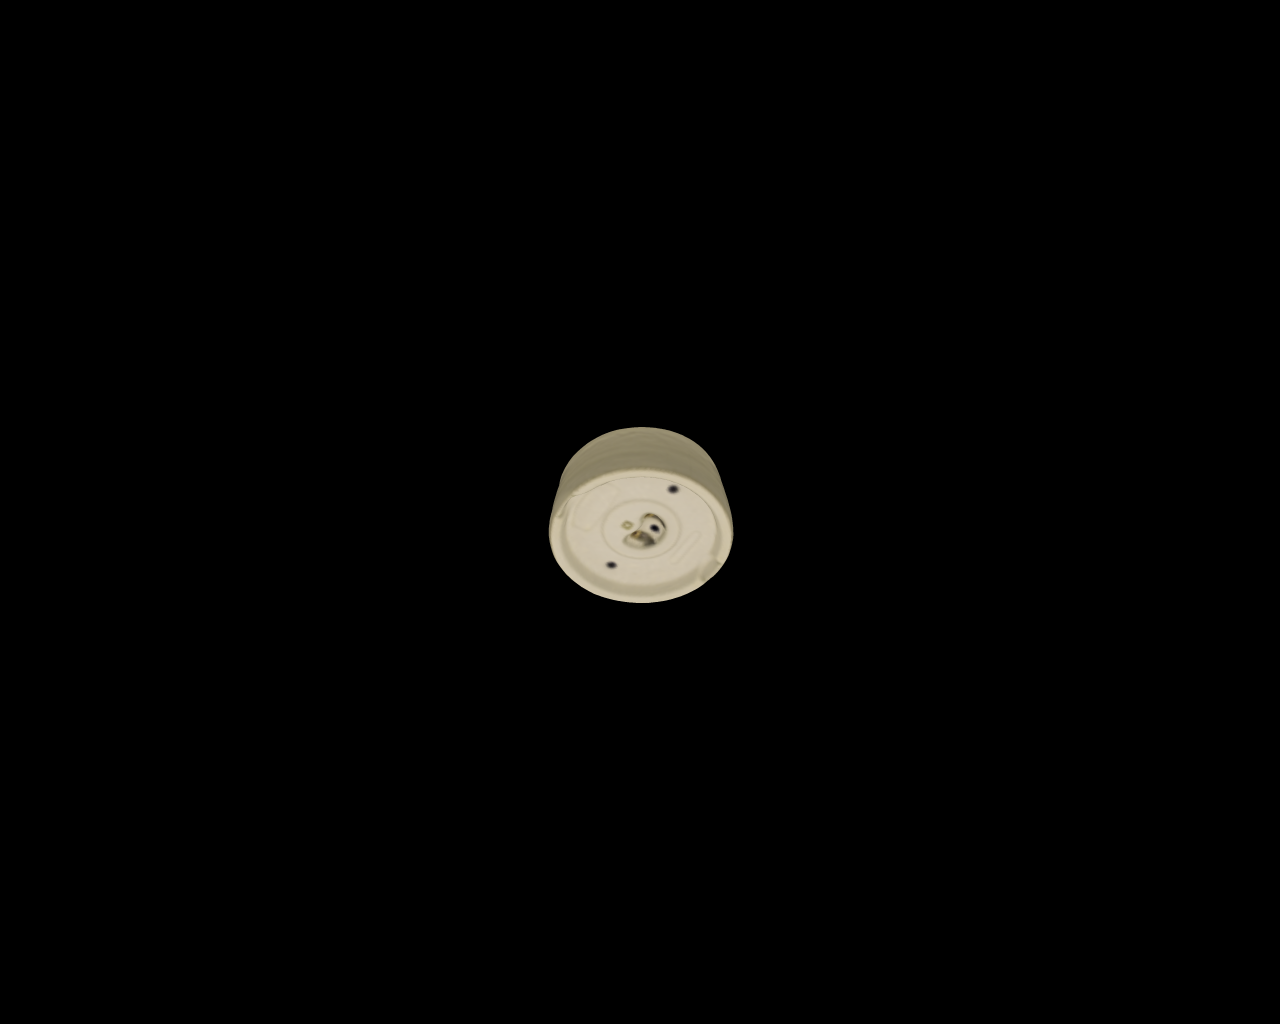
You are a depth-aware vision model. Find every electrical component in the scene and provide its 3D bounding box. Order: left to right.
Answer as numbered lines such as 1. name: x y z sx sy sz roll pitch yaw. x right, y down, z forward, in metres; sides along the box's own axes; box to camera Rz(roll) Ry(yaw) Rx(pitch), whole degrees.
1. electrical component: 0.001 -0.003 0.650 0.108 0.108 0.060 0 40 0
